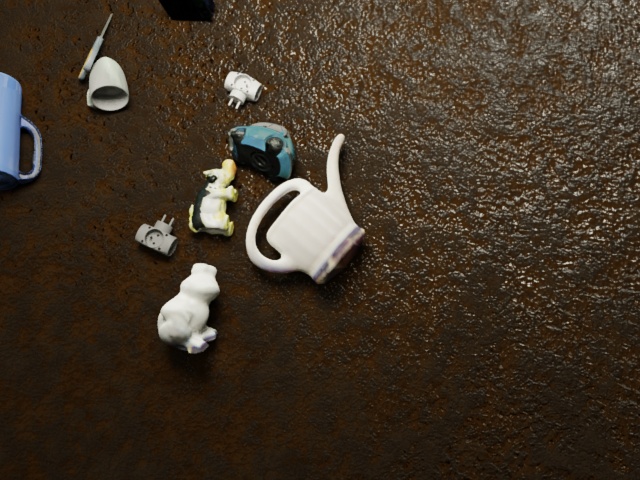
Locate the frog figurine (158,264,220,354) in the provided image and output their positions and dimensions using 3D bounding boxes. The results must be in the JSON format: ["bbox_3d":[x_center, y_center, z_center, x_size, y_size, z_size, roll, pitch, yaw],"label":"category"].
[{"bbox_3d":[-0.259,0.128,1.016,0.122,0.159,0.138,-2,5,25],"label":"frog figurine"}]

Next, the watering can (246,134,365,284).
[{"bbox_3d":[0.003,-0.055,1.100,0.225,0.351,0.103,40,-14,6],"label":"watering can"}]
